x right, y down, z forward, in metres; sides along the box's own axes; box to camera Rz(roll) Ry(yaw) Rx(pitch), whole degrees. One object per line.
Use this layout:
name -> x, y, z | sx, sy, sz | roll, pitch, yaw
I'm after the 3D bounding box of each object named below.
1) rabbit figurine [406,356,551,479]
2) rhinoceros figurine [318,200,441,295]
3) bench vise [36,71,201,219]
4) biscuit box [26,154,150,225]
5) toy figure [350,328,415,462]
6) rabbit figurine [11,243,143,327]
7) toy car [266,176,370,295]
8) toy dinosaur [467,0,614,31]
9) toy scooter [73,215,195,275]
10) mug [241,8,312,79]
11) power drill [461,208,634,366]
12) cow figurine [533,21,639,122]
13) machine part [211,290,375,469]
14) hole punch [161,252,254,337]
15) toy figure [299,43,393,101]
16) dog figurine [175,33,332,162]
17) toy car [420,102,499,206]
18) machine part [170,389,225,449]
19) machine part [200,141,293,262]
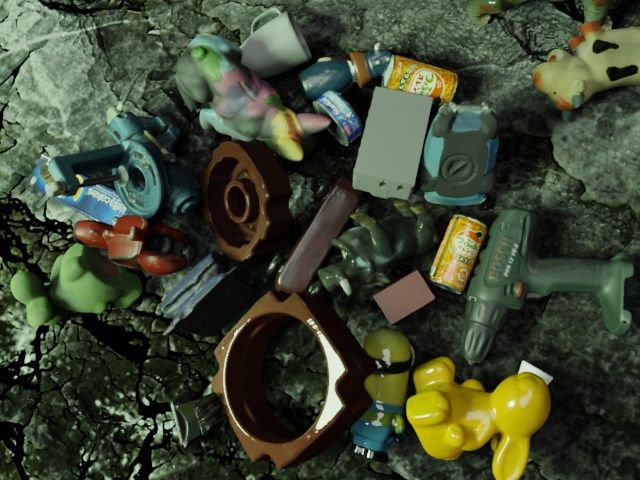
rabbit figurine -> 0.217, 0.233, 0.700 | 0.173, 0.122, 0.162 | -22, 94, 19
rhinoceros figurine -> 0.084, 0.012, 0.784 | 0.190, 0.073, 0.112 | -24, 109, -14
bench vise -> -0.297, -0.116, 0.796 | 0.129, 0.240, 0.223 | -37, 82, 41
biscuit box -> -0.378, -0.070, 0.888 | 0.203, 0.062, 0.059 | 25, 86, 13
toy figure -> 0.086, 0.215, 0.752 | 0.082, 0.089, 0.180 | 14, 80, 3
rabbit figurine -> -0.389, 0.086, 0.830 | 0.170, 0.159, 0.121 | -33, 87, 17
toy car -> -0.002, -0.002, 0.823 | 0.089, 0.053, 0.202 | 30, 85, -3
toy dinosaur -> 0.335, -0.393, 0.772 | 0.405, 0.192, 0.131 | 2, 78, 8
toy scooter -> -0.255, 0.005, 0.785 | 0.135, 0.183, 0.075 | -6, 72, 48
mug -> -0.083, -0.320, 0.880 | 0.107, 0.081, 0.109 | -26, 82, 13
power drill -> 0.315, 0.077, 0.753 | 0.208, 0.086, 0.232 | 8, 79, 18
cow figurine -> 0.413, -0.251, 0.791 | 0.195, 0.085, 0.127 | -8, 79, 2
machine part -> -0.040, 0.187, 0.742 | 0.201, 0.087, 0.201 | -48, 59, 17
hole punch -> -0.179, 0.075, 0.809 | 0.142, 0.115, 0.092 | -42, 69, -1
toy figure -> 0.044, -0.269, 0.861 | 0.154, 0.064, 0.058 | -17, 40, 0
dog figurine -> -0.094, -0.202, 0.814 | 0.219, 0.191, 0.108 | 29, 73, 26
toy car -> 0.200, -0.136, 0.786 | 0.109, 0.161, 0.103 | 0, 36, 5
machine part -> -0.183, 0.255, 0.776 | 0.039, 0.139, 0.084 | 0, 70, -35
machine part -> -0.111, -0.059, 0.803 | 0.180, 0.056, 0.179 | 15, 112, 44
